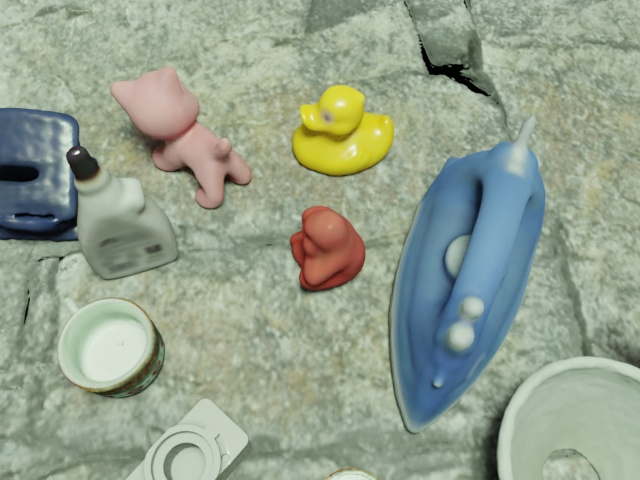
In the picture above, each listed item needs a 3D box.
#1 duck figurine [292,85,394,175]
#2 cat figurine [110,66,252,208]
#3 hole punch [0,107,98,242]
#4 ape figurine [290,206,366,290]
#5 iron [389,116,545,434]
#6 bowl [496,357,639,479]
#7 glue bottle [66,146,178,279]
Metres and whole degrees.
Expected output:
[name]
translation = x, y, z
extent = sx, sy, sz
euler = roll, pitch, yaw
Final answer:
[duck figurine]
translation = 0.025, -0.116, 0.567
extent = 0.104, 0.086, 0.077
euler = -5, 64, -6
[cat figurine]
translation = -0.128, -0.106, 0.536
extent = 0.127, 0.118, 0.067
euler = 36, 68, 14
[hole punch]
translation = -0.264, -0.057, 0.519
extent = 0.108, 0.091, 0.101
euler = 1, 64, -3
[ape figurine]
translation = 0.005, 0.002, 0.505
extent = 0.076, 0.092, 0.078
euler = 20, 65, 7
[iron]
translation = 0.127, 0.026, 0.473
extent = 0.118, 0.141, 0.258
euler = 19, 65, 6
[bowl]
translation = 0.208, 0.180, 0.440
extent = 0.167, 0.075, 0.167
euler = 1, 64, -3
[glue bottle]
translation = -0.167, -0.022, 0.462
extent = 0.078, 0.173, 0.037
euler = -15, 66, -10
